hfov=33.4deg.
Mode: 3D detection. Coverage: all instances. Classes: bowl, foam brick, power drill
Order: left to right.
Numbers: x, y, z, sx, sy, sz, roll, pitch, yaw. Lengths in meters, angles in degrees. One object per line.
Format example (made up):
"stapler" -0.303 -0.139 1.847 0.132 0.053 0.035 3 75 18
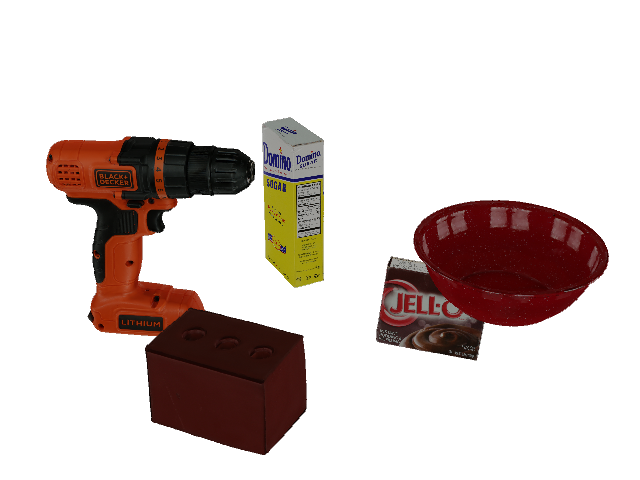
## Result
"power drill" -0.147 -0.004 0.966 0.184 0.188 0.057 4 27 8
"foam brick" -0.053 0.080 0.610 0.078 0.051 0.052 12 27 21
"bowl" 0.157 0.025 0.901 0.162 0.055 0.162 1 29 -1

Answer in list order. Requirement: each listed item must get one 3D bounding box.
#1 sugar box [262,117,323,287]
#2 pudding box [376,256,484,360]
"sugar box" -0.032 -0.044 1.236 0.048 0.176 0.093 -14 27 -22
"pudding box" 0.121 0.072 1.143 0.113 0.090 0.039 9 23 6
